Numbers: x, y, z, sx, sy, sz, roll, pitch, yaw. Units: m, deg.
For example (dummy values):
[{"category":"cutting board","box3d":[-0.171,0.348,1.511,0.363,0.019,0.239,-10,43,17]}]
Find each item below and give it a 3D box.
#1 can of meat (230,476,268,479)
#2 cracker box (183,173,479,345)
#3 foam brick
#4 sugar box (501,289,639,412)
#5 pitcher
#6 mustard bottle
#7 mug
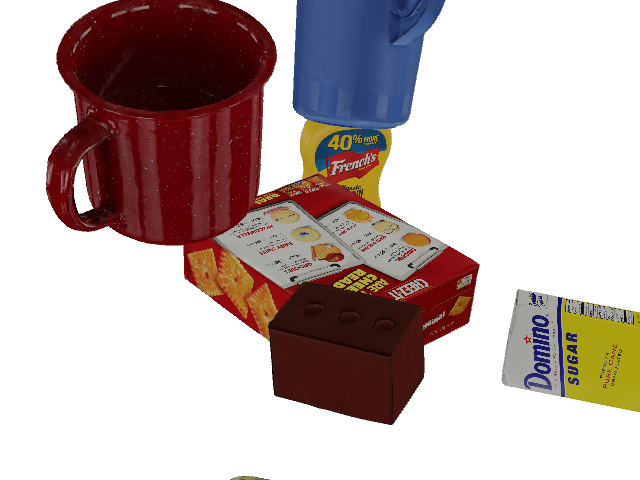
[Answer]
[{"category":"can of meat","box3d":[-0.029,0.236,0.814,0.102,0.084,0.057,8,14,9]},{"category":"cracker box","box3d":[0.005,0.029,0.944,0.163,0.072,0.214,-22,39,-35]},{"category":"foam brick","box3d":[0.016,0.065,0.619,0.078,0.051,0.052,11,31,21]},{"category":"sugar box","box3d":[0.271,0.111,1.040,0.176,0.093,0.048,9,22,9]},{"category":"pitcher","box3d":[0.045,-0.223,0.932,0.145,0.243,0.149,8,15,7]},{"category":"mustard bottle","box3d":[0.025,-0.089,1.111,0.096,0.192,0.058,-4,30,-19]},{"category":"mug","box3d":[-0.074,-0.045,0.474,0.093,0.081,0.117,27,49,22]}]
